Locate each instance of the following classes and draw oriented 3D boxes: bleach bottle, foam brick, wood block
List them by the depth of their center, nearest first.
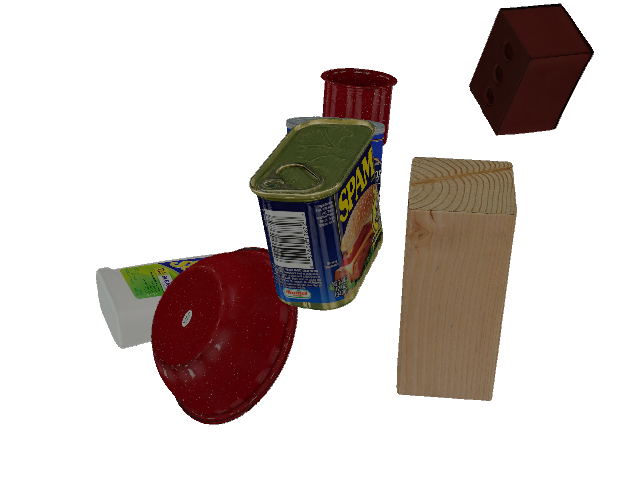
[{"bbox_3d":[0.146,-0.120,0.751,0.051,0.053,0.078,-10,-35,-19],"label":"foam brick"},{"bbox_3d":[0.119,0.037,0.966,0.091,0.206,0.090,4,34,5],"label":"wood block"},{"bbox_3d":[-0.124,0.052,1.235,0.250,0.068,0.103,-13,36,-20],"label":"bleach bottle"}]

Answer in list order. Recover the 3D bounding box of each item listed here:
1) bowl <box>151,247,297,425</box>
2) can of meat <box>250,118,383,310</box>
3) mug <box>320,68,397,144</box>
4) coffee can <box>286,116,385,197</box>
[{"bbox_3d":[-0.095,0.073,0.914,0.162,0.162,0.055,0,-20,46],"label":"bowl"},{"bbox_3d":[0.002,-0.017,0.668,0.057,0.084,0.102,3,32,20],"label":"can of meat"},{"bbox_3d":[0.050,-0.163,1.313,0.093,0.081,0.117,17,26,28],"label":"mug"},{"bbox_3d":[0.012,-0.054,1.117,0.103,0.140,0.103,3,13,-1],"label":"coffee can"}]
